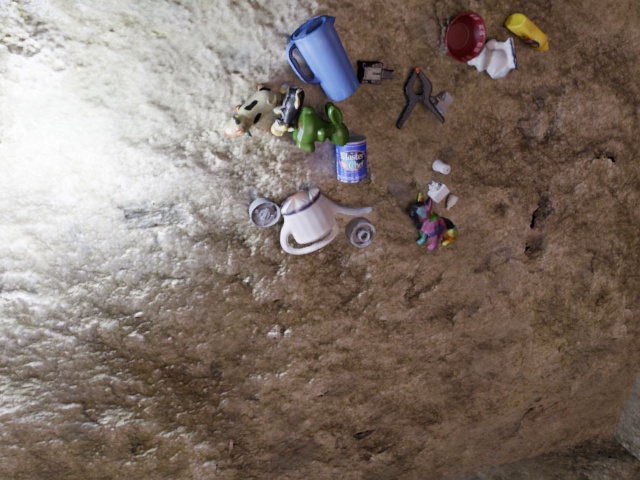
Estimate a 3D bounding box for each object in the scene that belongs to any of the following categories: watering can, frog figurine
[{"bbox_3d":[0.005,-0.089,1.775,0.349,0.220,0.105,-32,31,-7],"label":"watering can"},{"bbox_3d":[0.602,-0.632,1.807,0.159,0.135,0.125,-9,24,21],"label":"frog figurine"}]
